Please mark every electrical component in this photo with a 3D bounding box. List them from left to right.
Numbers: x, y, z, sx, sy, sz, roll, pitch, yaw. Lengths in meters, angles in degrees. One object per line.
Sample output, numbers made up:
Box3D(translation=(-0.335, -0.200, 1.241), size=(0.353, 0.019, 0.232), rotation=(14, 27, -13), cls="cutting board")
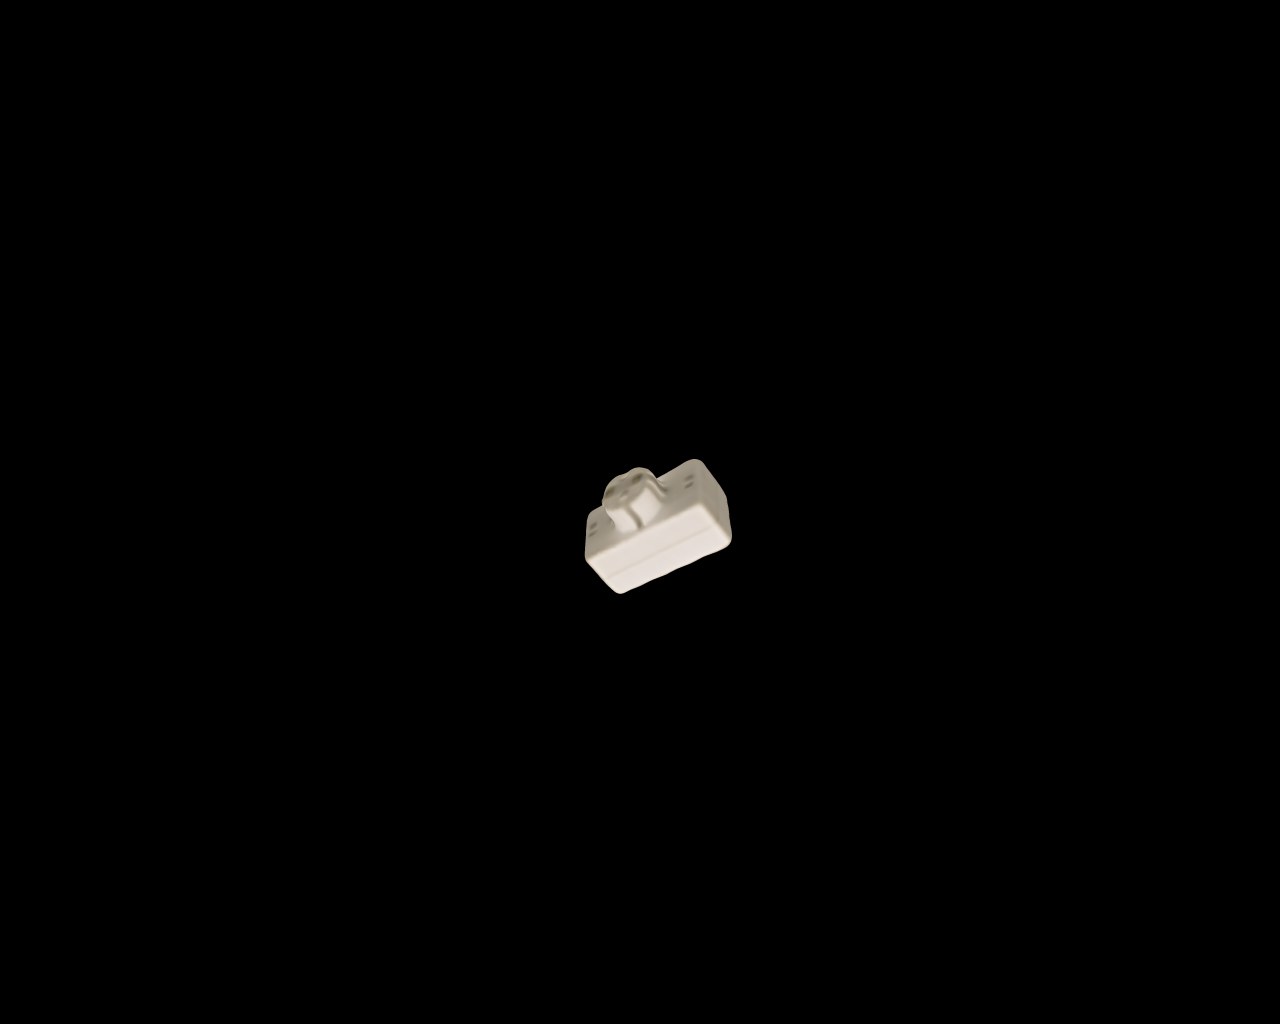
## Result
Box3D(translation=(0.001, -0.003, 0.650), size=(0.083, 0.075, 0.047), rotation=(-27, 33, 19), cls="electrical component")
